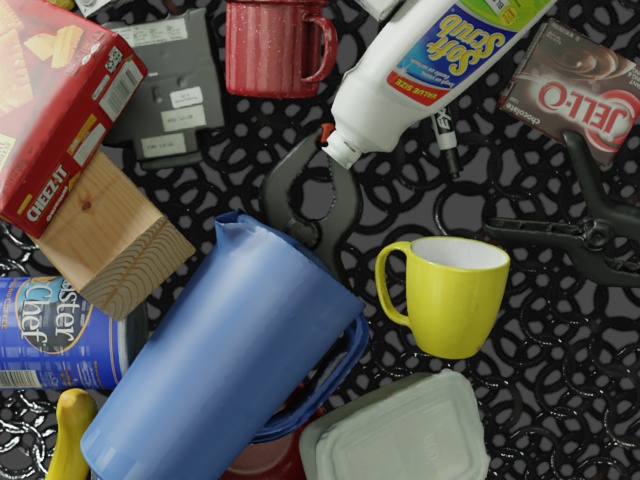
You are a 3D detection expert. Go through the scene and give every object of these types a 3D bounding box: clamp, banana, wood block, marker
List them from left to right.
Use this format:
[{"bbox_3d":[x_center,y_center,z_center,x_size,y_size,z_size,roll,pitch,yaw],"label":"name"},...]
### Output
[{"bbox_3d":[-0.212,-0.042,0.888,0.091,0.090,0.206,-43,68,-5],"label":"wood block"},{"bbox_3d":[-0.225,0.192,0.958,0.037,0.069,0.198,20,124,-1],"label":"banana"},{"bbox_3d":[-0.006,0.001,0.960,0.164,0.036,0.210,20,97,-2],"label":"clamp"},{"bbox_3d":[0.107,-0.113,0.951,0.020,0.020,0.121,-13,97,3],"label":"marker"},{"bbox_3d":[0.232,-0.005,0.946,0.171,0.039,0.120,43,118,-13],"label":"clamp"}]

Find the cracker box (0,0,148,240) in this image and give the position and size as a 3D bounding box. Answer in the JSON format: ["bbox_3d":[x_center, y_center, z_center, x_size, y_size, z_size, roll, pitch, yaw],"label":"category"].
[{"bbox_3d":[-0.270,-0.121,0.840,0.214,0.072,0.164,27,78,19],"label":"cracker box"}]

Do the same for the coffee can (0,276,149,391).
[{"bbox_3d":[-0.230,0.082,0.944,0.140,0.103,0.103,-1,97,2],"label":"coffee can"}]

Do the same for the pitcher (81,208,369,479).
[{"bbox_3d":[-0.076,0.109,0.879,0.149,0.145,0.243,37,89,11],"label":"pitcher"}]

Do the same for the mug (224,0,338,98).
[{"bbox_3d":[-0.031,-0.163,0.907,0.117,0.093,0.081,12,106,39],"label":"mug"}]

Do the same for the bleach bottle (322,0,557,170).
[{"bbox_3d":[0.100,-0.158,0.901,0.251,0.068,0.102,-49,125,3],"label":"bleach bottle"}]

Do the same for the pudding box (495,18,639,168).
[{"bbox_3d":[0.224,-0.129,0.936,0.113,0.039,0.090,28,98,-2],"label":"pudding box"}]

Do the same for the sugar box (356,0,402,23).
[{"bbox_3d":[0.001,-0.258,0.899,0.176,0.093,0.048,45,97,-4],"label":"sugar box"}]

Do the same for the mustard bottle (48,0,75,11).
[{"bbox_3d":[-0.301,-0.165,0.936,0.191,0.058,0.096,-29,82,4],"label":"mustard bottle"}]

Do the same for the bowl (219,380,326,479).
[{"bbox_3d":[-0.069,0.180,0.975,0.162,0.055,0.162,0,97,1],"label":"bowl"}]

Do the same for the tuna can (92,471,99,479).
[{"bbox_3d":[-0.180,0.196,0.965,0.034,0.086,0.086,5,97,2],"label":"tuna can"}]
